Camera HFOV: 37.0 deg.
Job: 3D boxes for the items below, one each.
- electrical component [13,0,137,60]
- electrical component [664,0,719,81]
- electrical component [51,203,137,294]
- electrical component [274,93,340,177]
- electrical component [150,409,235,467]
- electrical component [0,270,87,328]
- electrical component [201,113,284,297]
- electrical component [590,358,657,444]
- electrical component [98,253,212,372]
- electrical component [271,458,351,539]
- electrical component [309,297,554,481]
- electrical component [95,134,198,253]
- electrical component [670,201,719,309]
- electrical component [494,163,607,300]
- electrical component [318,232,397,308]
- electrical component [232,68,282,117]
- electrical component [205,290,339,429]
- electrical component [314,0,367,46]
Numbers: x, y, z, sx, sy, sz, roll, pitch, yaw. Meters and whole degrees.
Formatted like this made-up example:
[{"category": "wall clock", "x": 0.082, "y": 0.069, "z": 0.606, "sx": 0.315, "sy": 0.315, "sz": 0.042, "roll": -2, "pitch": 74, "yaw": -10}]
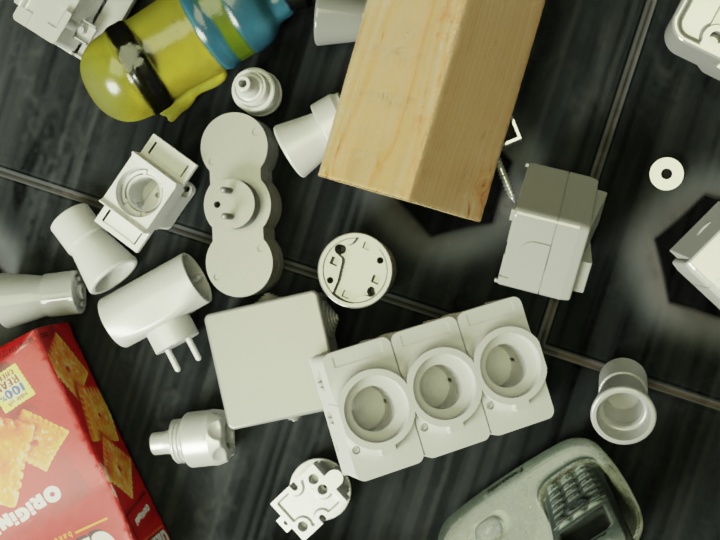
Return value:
[{"category": "electrical component", "x": -0.210, "y": -0.229, "z": 0.826, "sx": 0.079, "sy": 0.063, "sz": 0.121, "roll": 33, "pitch": 96, "yaw": 7}, {"category": "electrical component", "x": 0.266, "y": -0.163, "z": 0.752, "sx": 0.095, "sy": 0.059, "sz": 0.053, "roll": 28, "pitch": 95, "yaw": 8}, {"category": "electrical component", "x": -0.211, "y": -0.019, "z": 0.842, "sx": 0.044, "sy": 0.044, "sz": 0.065, "roll": -40, "pitch": 80, "yaw": 8}, {"category": "electrical component", "x": -0.030, "y": -0.102, "z": 0.809, "sx": 0.055, "sy": 0.045, "sz": 0.045, "roll": -29, "pitch": 86, "yaw": 8}, {"category": "electrical component", "x": -0.130, "y": 0.131, "z": 0.829, "sx": 0.062, "sy": 0.043, "sz": 0.043, "roll": -8, "pitch": 90, "yaw": 11}, {"category": "electrical component", "x": -0.250, "y": 0.021, "z": 0.849, "sx": 0.065, "sy": 0.044, "sz": 0.044, "roll": -7, "pitch": 90, "yaw": 4}, {"category": "electrical component", "x": -0.092, "y": -0.049, "z": 0.805, "sx": 0.052, "sy": 0.074, "sz": 0.138, "roll": -2, "pitch": 91, "yaw": 9}, {"category": "electrical component", "x": 0.188, "y": 0.090, "z": 0.766, "sx": 0.044, "sy": 0.065, "sz": 0.044, "roll": 4, "pitch": 110, "yaw": 12}, {"category": "electrical component", "x": -0.150, "y": 0.039, "z": 0.831, "sx": 0.077, "sy": 0.043, "sz": 0.079, "roll": -28, "pitch": 87, "yaw": 8}, {"category": "electrical component", "x": -0.033, "y": 0.168, "z": 0.808, "sx": 0.066, "sy": 0.055, "sz": 0.048, "roll": -44, "pitch": 84, "yaw": 7}, {"category": "electrical component", "x": 0.051, "y": 0.083, "z": 0.763, "sx": 0.150, "sy": 0.062, "sz": 0.089, "roll": -16, "pitch": 88, "yaw": -14}, {"category": "electrical component", "x": -0.159, "y": -0.058, "z": 0.820, "sx": 0.042, "sy": 0.064, "sz": 0.081, "roll": 37, "pitch": 96, "yaw": 5}, {"category": "electrical component", "x": 0.257, "y": -0.010, "z": 0.738, "sx": 0.061, "sy": 0.096, "sz": 0.061, "roll": 44, "pitch": 97, "yaw": 6}, {"category": "electrical component", "x": 0.138, "y": -0.030, "z": 0.762, "sx": 0.061, "sy": 0.096, "sz": 0.061, "roll": 15, "pitch": 122, "yaw": 9}, {"category": "electrical component", "x": 0.000, "y": 0.000, "z": 0.804, "sx": 0.055, "sy": 0.047, "sz": 0.055, "roll": 0, "pitch": 91, "yaw": 9}, {"category": "electrical component", "x": -0.080, "y": -0.135, "z": 0.808, "sx": 0.035, "sy": 0.061, "sz": 0.035, "roll": 0, "pitch": 91, "yaw": 9}, {"category": "electrical component", "x": -0.061, "y": 0.066, "z": 0.814, "sx": 0.100, "sy": 0.048, "sz": 0.099, "roll": -13, "pitch": 89, "yaw": 9}, {"category": "electrical component", "x": 0.001, "y": -0.188, "z": 0.805, "sx": 0.065, "sy": 0.044, "sz": 0.044, "roll": 6, "pitch": 92, "yaw": 4}]
